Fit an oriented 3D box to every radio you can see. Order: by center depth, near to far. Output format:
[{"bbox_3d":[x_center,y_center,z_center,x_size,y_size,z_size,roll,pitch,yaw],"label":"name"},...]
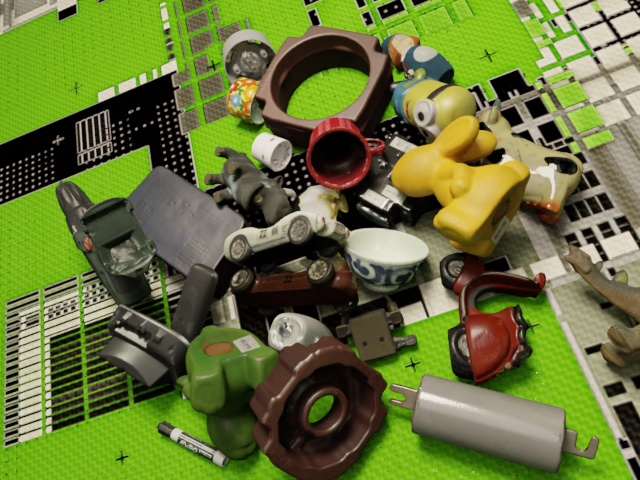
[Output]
[{"bbox_3d":[-0.221,-0.019,0.886,0.230,0.073,0.131,31,78,24],"label":"radio"}]

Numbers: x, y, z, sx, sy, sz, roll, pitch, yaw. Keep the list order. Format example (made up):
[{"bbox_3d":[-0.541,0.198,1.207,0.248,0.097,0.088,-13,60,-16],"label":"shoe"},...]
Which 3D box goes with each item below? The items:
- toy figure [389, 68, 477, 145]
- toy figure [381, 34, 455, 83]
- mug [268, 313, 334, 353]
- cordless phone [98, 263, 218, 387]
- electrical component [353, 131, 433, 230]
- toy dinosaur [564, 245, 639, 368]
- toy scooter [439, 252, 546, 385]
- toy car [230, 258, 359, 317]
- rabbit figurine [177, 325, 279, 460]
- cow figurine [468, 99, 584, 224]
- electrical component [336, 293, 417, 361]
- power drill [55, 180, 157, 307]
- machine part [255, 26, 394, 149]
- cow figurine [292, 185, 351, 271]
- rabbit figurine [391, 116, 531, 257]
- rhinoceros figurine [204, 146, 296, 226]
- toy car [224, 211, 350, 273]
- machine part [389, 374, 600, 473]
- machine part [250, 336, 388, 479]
[{"bbox_3d":[0.165,-0.207,0.814,0.089,0.082,0.180,-43,28,10],"label":"toy figure"},{"bbox_3d":[0.159,-0.308,0.908,0.064,0.057,0.155,-19,53,-37],"label":"toy figure"},{"bbox_3d":[-0.020,0.143,0.734,0.110,0.107,0.081,17,75,25],"label":"mug"},{"bbox_3d":[-0.233,0.110,0.797,0.147,0.088,0.184,22,92,24],"label":"cordless phone"},{"bbox_3d":[0.116,-0.086,0.821,0.115,0.058,0.134,33,80,28],"label":"electrical component"},{"bbox_3d":[0.496,0.130,0.590,0.472,0.105,0.198,37,78,22],"label":"toy dinosaur"},{"bbox_3d":[0.231,0.094,0.701,0.135,0.075,0.184,-6,61,13],"label":"toy scooter"},{"bbox_3d":[-0.039,0.067,0.762,0.202,0.089,0.053,-8,53,34],"label":"toy car"},{"bbox_3d":[-0.134,0.213,0.723,0.121,0.170,0.159,-17,24,-35],"label":"rabbit figurine"},{"bbox_3d":[0.276,-0.119,0.773,0.195,0.085,0.127,30,85,28],"label":"cow figurine"},{"bbox_3d":[0.076,0.124,0.752,0.102,0.045,0.078,-23,91,9],"label":"electrical component"},{"bbox_3d":[-0.327,-0.005,0.807,0.086,0.207,0.232,-33,99,-34],"label":"power drill"},{"bbox_3d":[0.010,-0.252,0.910,0.201,0.087,0.201,19,75,23],"label":"machine part"},{"bbox_3d":[-0.002,-0.002,0.814,0.098,0.068,0.167,-13,61,17],"label":"cow figurine"},{"bbox_3d":[0.173,-0.080,0.710,0.173,0.122,0.162,31,101,38],"label":"rabbit figurine"},{"bbox_3d":[-0.111,-0.083,0.861,0.191,0.112,0.073,43,113,46],"label":"rhinoceros figurine"},{"bbox_3d":[-0.051,0.002,0.757,0.202,0.073,0.056,-16,63,36],"label":"toy car"},{"bbox_3d":[0.202,0.220,0.652,0.243,0.079,0.079,10,71,19],"label":"machine part"},{"bbox_3d":[-0.001,0.210,0.671,0.179,0.179,0.056,-53,28,-10],"label":"machine part"}]
